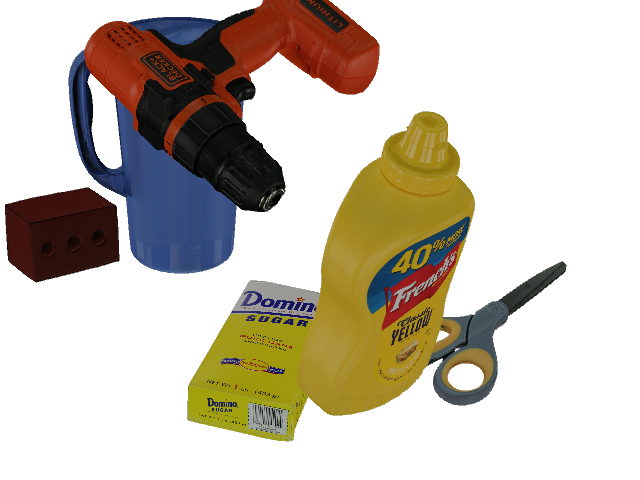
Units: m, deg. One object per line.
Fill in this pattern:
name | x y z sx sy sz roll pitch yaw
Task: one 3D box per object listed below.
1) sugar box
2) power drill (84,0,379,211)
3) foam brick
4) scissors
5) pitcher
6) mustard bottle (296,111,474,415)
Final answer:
sugar box | -0.046 0.101 0.950 0.093 0.048 0.176 11 33 9
power drill | -0.046 -0.112 0.761 0.187 0.184 0.057 -30 -25 -38
foam brick | -0.213 -0.006 0.879 0.078 0.053 0.051 -16 30 -34
scissors | 0.142 0.072 0.831 0.201 0.016 0.096 -17 43 -24
pitcher | -0.150 -0.093 1.064 0.149 0.243 0.144 13 28 20
mustard bottle | 0.042 0.010 0.601 0.096 0.192 0.058 -24 51 -34
